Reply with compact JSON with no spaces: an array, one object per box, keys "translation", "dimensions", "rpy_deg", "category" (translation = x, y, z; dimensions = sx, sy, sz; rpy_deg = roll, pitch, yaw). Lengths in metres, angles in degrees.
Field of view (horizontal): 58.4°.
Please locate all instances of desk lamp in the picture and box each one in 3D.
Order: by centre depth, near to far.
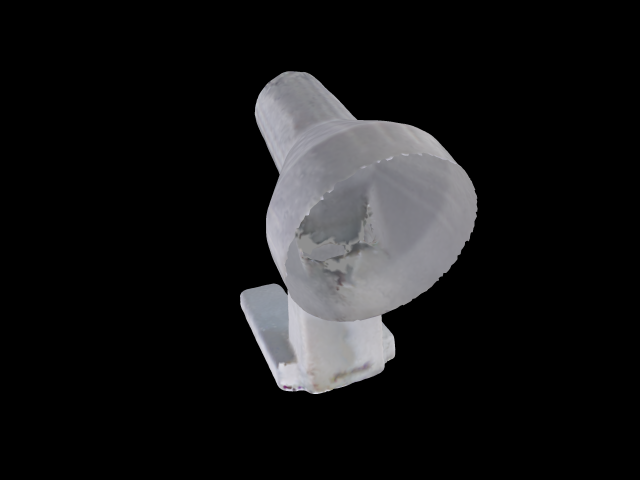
[{"translation":[0.004,0.001,0.400],"dimensions":[0.118,0.214,0.202],"rpy_deg":[-11,29,-20],"category":"desk lamp"}]
